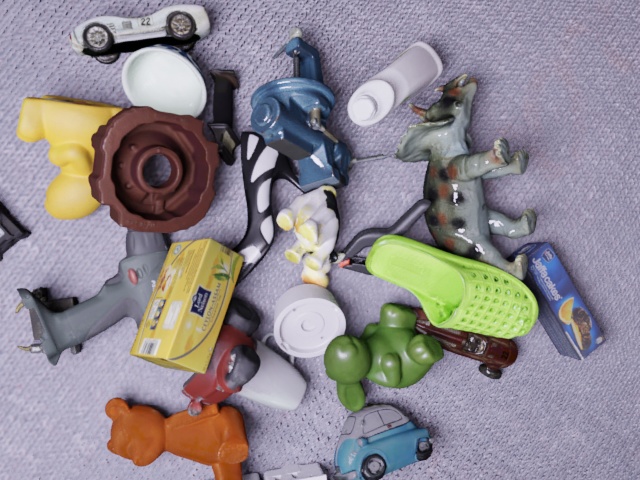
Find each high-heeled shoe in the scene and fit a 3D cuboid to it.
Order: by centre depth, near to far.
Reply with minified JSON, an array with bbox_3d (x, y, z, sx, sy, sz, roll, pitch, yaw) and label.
[{"bbox_3d":[-0.123,-0.043,0.809,0.145,0.086,0.248,38,80,-1],"label":"high-heeled shoe"}]

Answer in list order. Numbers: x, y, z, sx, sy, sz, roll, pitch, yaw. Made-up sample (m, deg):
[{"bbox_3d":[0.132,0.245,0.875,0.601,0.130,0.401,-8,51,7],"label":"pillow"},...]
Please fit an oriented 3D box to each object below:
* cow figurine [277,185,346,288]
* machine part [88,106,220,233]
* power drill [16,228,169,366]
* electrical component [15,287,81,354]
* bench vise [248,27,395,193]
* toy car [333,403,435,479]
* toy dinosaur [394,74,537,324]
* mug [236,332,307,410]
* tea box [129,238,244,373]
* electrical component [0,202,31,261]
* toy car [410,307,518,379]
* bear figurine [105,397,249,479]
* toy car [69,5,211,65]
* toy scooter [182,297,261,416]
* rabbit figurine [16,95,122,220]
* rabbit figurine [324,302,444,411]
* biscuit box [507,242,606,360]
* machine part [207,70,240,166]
[{"bbox_3d":[-0.003,-0.002,0.810,0.068,0.167,0.098,23,56,25],"label":"cow figurine"},{"bbox_3d":[-0.222,-0.094,0.727,0.179,0.056,0.179,-11,109,-35],"label":"machine part"},{"bbox_3d":[-0.304,0.066,0.756,0.207,0.086,0.231,-22,99,-35],"label":"power drill"},{"bbox_3d":[-0.387,0.117,0.769,0.078,0.045,0.102,-3,89,-9],"label":"electrical component"},{"bbox_3d":[-0.015,-0.196,0.793,0.223,0.129,0.240,12,68,-44],"label":"bench vise"},{"bbox_3d":[0.089,0.306,0.829,0.162,0.109,0.103,-14,74,-19],"label":"toy car"},{"bbox_3d":[0.228,-0.050,0.850,0.131,0.192,0.404,-26,111,-45],"label":"toy dinosaur"},{"bbox_3d":[-0.072,0.203,0.818,0.107,0.081,0.109,38,50,-16],"label":"mug"},{"bbox_3d":[-0.180,0.088,0.733,0.068,0.098,0.169,37,61,-40],"label":"tea box"},{"bbox_3d":[-0.481,-0.027,0.753,0.119,0.048,0.075,43,81,-7],"label":"electrical component"},{"bbox_3d":[0.233,0.162,0.878,0.202,0.053,0.089,21,95,-12],"label":"toy car"},{"bbox_3d":[-0.206,0.289,0.760,0.196,0.132,0.120,5,113,-17],"label":"bear figurine"},{"bbox_3d":[-0.262,-0.302,0.788,0.202,0.073,0.056,-13,95,-11],"label":"toy car"},{"bbox_3d":[-0.143,0.171,0.763,0.075,0.184,0.135,34,104,-22],"label":"toy scooter"},{"bbox_3d":[-0.336,-0.111,0.766,0.162,0.122,0.173,8,101,-20],"label":"rabbit figurine"},{"bbox_3d":[0.068,0.174,0.809,0.170,0.121,0.159,6,132,-38],"label":"rabbit figurine"},{"bbox_3d":[0.397,0.101,0.910,0.059,0.063,0.202,-34,95,-11],"label":"biscuit box"},{"bbox_3d":[-0.145,-0.187,0.812,0.039,0.084,0.139,-3,80,12],"label":"machine part"}]
